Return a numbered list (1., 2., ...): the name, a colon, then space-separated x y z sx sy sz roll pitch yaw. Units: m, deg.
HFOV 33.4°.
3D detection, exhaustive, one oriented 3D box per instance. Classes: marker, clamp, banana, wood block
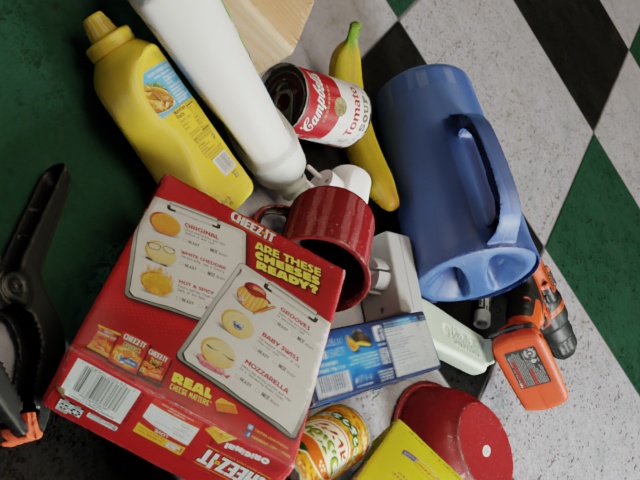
1. marker: 0.188 0.048 1.224 0.020 0.020 0.121 40 43 -31
2. clamp: -0.210 0.030 0.718 0.164 0.036 0.210 -6 79 -59
3. banana: 0.040 -0.120 1.101 0.037 0.070 0.198 -12 85 -13
4. wood block: -0.111 -0.248 0.961 0.206 0.090 0.090 45 41 -26

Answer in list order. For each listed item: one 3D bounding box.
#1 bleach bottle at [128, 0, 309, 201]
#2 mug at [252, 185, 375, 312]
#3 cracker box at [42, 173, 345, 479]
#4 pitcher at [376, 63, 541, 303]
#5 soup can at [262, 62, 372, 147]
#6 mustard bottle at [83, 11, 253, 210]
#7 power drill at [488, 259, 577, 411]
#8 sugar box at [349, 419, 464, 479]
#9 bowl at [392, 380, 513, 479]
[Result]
1. bleach bottle: -0.078 -0.134 0.929 0.250 0.068 0.103 58 -1 -38
2. mug: -0.006 0.001 0.960 0.117 0.093 0.081 18 42 -4
3. cracker box: -0.081 0.067 0.766 0.164 0.072 0.213 29 35 -9
4. pitcher: 0.139 -0.067 1.119 0.144 0.149 0.243 29 42 -55
5. soup can: -0.005 -0.130 1.042 0.102 0.069 0.068 7 65 -50
6. mustard bottle: -0.131 -0.101 0.873 0.191 0.058 0.096 57 23 -11
7. power drill: 0.245 0.105 1.207 0.184 0.057 0.187 58 24 -23
8. sugar box: 0.062 0.226 0.882 0.093 0.048 0.176 42 24 4
9. bowl: 0.140 0.209 1.040 0.161 0.055 0.162 28 50 -40
